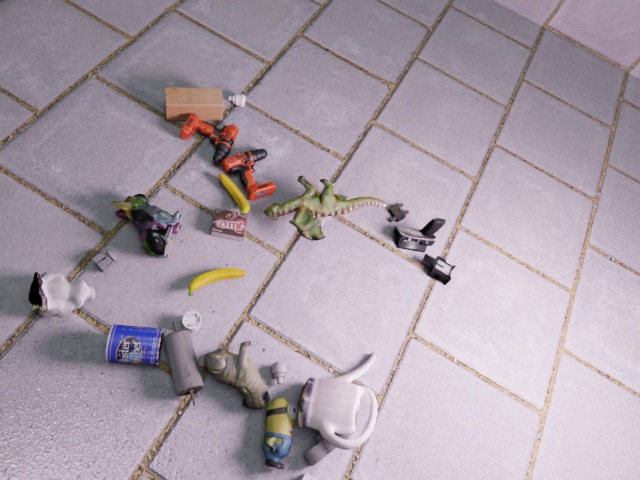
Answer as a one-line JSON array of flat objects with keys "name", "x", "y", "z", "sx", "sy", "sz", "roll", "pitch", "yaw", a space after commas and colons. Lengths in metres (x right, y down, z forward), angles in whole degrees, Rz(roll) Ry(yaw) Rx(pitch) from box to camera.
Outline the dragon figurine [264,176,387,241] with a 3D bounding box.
[{"name": "dragon figurine", "x": 0.005, "y": -0.089, "z": 1.763, "sx": 0.411, "sy": 0.119, "sz": 0.248, "roll": 11, "pitch": 55, "yaw": 14}]

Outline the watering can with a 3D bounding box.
[{"name": "watering can", "x": 0.057, "y": 0.449, "z": 1.499, "sx": 0.224, "sy": 0.102, "sz": 0.355, "roll": 7, "pitch": 33, "yaw": 7}]

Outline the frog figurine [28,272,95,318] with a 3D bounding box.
[{"name": "frog figurine", "x": -0.744, "y": 0.155, "z": 1.488, "sx": 0.159, "sy": 0.121, "sz": 0.139, "roll": 3, "pitch": 43, "yaw": -55}]
